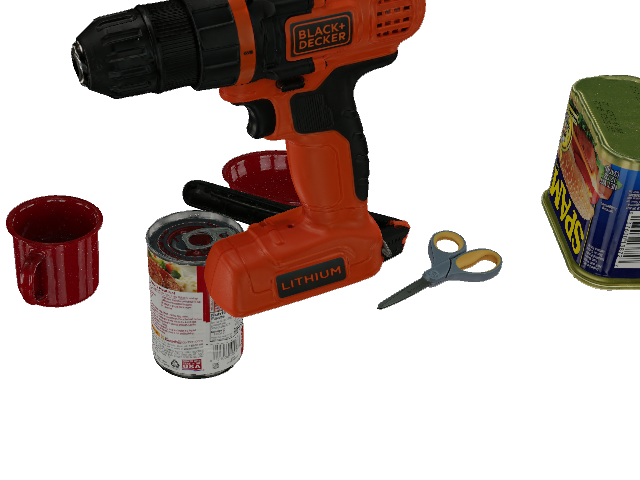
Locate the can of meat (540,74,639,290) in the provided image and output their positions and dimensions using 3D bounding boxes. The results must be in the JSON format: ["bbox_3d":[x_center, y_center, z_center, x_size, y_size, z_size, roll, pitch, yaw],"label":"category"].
[{"bbox_3d":[0.169,-0.036,0.609,0.057,0.084,0.102,0,37,-5],"label":"can of meat"}]

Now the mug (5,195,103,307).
[{"bbox_3d":[-0.265,0.019,1.056,0.093,0.081,0.117,9,33,6],"label":"mug"}]

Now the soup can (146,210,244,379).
[{"bbox_3d":[-0.087,0.039,0.759,0.068,0.102,0.068,2,32,-1],"label":"soup can"}]

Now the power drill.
[{"bbox_3d":[-0.031,-0.051,0.570,0.184,0.188,0.057,-15,39,-18],"label":"power drill"}]

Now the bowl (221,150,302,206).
[{"bbox_3d":[-0.042,-0.056,1.305,0.162,0.055,0.162,5,26,-3],"label":"bowl"}]

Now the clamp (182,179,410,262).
[{"bbox_3d":[-0.003,-0.003,0.950,0.209,0.036,0.165,6,25,-27],"label":"clamp"}]

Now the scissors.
[{"bbox_3d":[0.119,0.030,1.208,0.201,0.016,0.096,-11,41,-33],"label":"scissors"}]
